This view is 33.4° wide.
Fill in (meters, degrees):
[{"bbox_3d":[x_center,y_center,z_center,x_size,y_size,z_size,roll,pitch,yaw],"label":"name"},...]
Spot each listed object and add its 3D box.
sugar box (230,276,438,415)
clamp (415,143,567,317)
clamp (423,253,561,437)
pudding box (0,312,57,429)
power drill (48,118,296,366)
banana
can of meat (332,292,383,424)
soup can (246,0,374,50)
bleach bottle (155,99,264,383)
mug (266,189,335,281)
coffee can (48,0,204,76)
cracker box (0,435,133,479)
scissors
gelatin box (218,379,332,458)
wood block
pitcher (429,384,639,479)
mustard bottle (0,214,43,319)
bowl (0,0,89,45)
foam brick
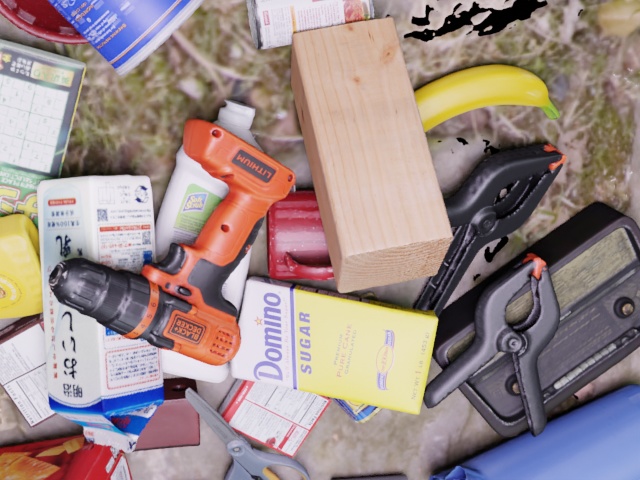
[{"bbox_3d":[0.012,0.095,0.970,0.176,0.048,0.093,10,94,0],"label":"sugar box"},{"bbox_3d":[0.139,-0.026,0.995,0.210,0.036,0.164,-42,138,-1],"label":"clamp"},{"bbox_3d":[0.182,0.100,0.986,0.120,0.039,0.171,24,100,-15],"label":"clamp"},{"bbox_3d":[-0.245,0.109,0.994,0.113,0.039,0.090,-29,110,1],"label":"pudding box"},{"bbox_3d":[-0.113,-0.002,0.882,0.184,0.057,0.187,28,86,-40],"label":"power drill"},{"bbox_3d":[0.130,-0.122,0.988,0.197,0.037,0.069,-13,108,-6],"label":"banana"},{"bbox_3d":[0.043,0.116,1.036,0.102,0.057,0.084,-41,111,4],"label":"can of meat"},{"bbox_3d":[-0.010,-0.205,0.923,0.102,0.068,0.068,-11,108,-6],"label":"soup can"},{"bbox_3d":[-0.100,-0.002,0.973,0.102,0.068,0.251,15,101,-14],"label":"bleach bottle"},{"bbox_3d":[-0.006,0.001,0.964,0.081,0.117,0.093,-1,124,-5],"label":"mug"},{"bbox_3d":[-0.166,-0.212,0.816,0.103,0.103,0.140,-43,108,4],"label":"coffee can"},{"bbox_3d":[-0.290,0.244,0.935,0.214,0.164,0.072,-10,106,9],"label":"cracker box"},{"bbox_3d":[-0.090,0.210,1.029,0.096,0.016,0.201,-36,127,21],"label":"scissors"},{"bbox_3d":[-0.045,0.163,1.048,0.089,0.030,0.073,29,99,-19],"label":"gelatin box"},{"bbox_3d":[0.038,-0.072,0.902,0.090,0.091,0.206,-10,69,-6],"label":"wood block"},{"bbox_3d":[0.244,0.251,1.070,0.242,0.149,0.145,-25,75,-11],"label":"pitcher"},{"bbox_3d":[-0.336,0.042,0.943,0.191,0.058,0.096,-15,133,-2],"label":"mustard bottle"},{"bbox_3d":[-0.205,-0.246,0.883,0.162,0.055,0.162,-3,107,-9],"label":"bowl"},{"bbox_3d":[-0.155,0.166,1.019,0.078,0.053,0.051,-4,107,-10],"label":"foam brick"}]
